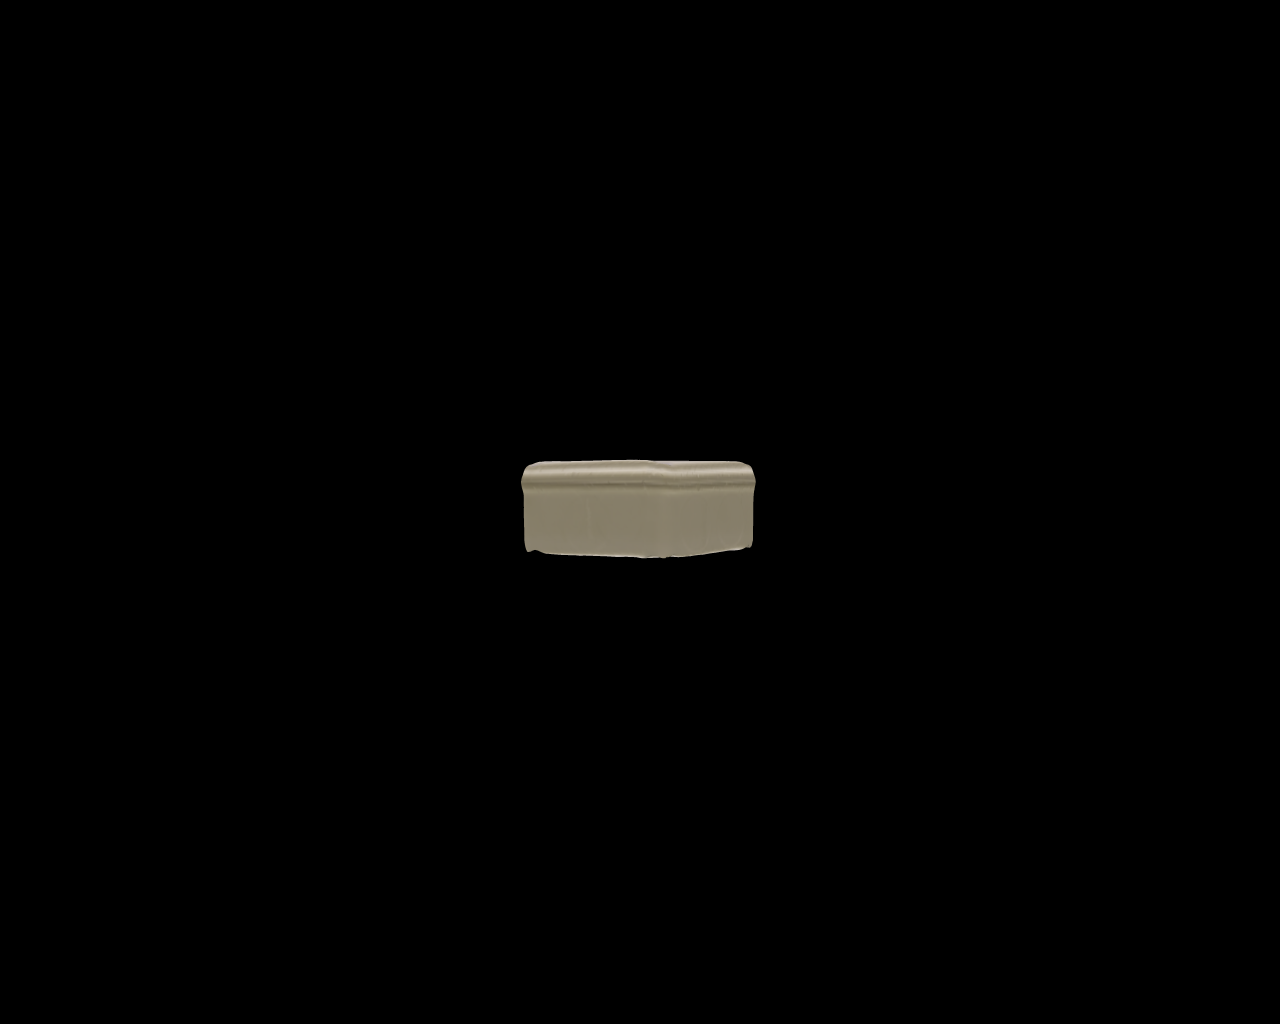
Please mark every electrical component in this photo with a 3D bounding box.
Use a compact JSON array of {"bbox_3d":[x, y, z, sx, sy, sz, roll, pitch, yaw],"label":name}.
[{"bbox_3d":[0.001,-0.003,0.650,0.109,0.056,0.109,1,3,34],"label":"electrical component"}]
